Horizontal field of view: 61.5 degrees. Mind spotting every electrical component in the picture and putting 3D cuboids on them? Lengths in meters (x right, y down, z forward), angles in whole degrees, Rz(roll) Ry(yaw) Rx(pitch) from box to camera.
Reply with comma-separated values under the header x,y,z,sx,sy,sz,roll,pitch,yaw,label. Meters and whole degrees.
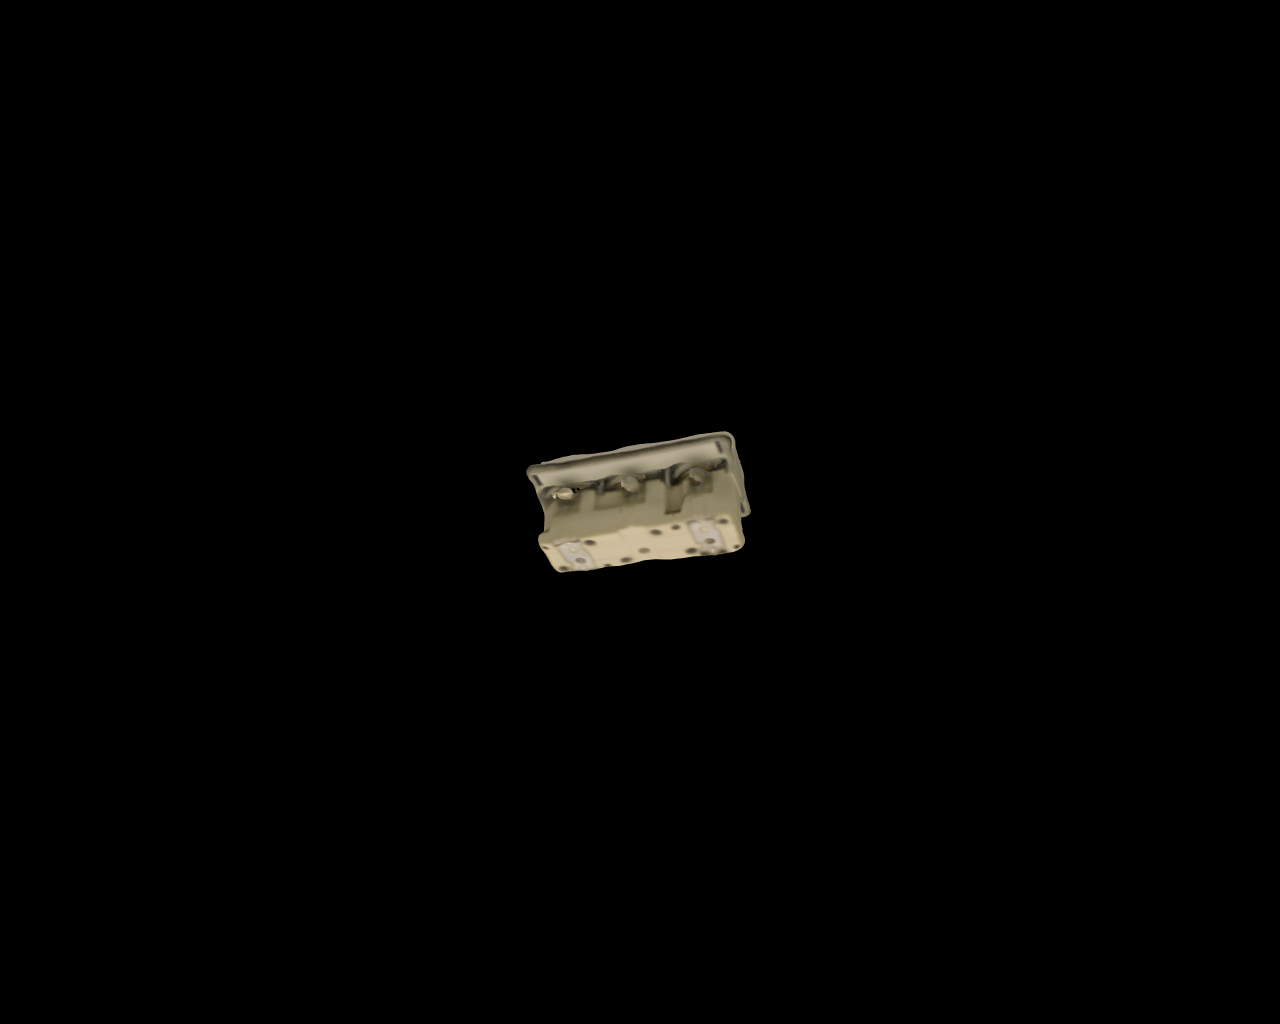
x,y,z,sx,sy,sz,roll,pitch,yaw,label
0.001,-0.003,0.650,0.121,0.063,0.078,-8,-35,11,electrical component
